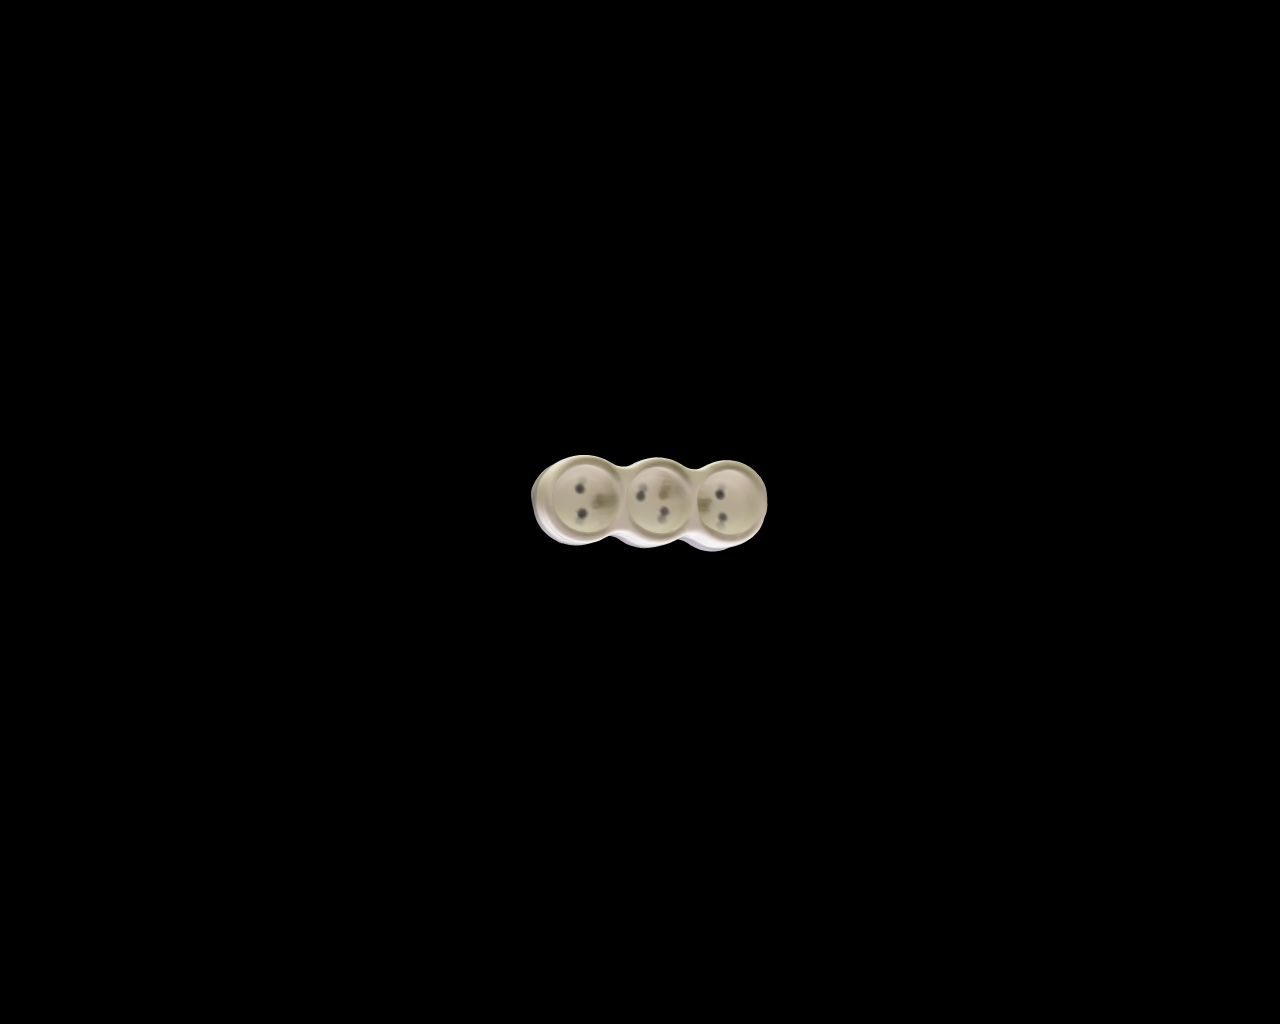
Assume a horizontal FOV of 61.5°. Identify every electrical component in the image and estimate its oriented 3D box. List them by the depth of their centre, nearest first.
[{"bbox_3d":[0.001,-0.003,0.650,0.138,0.052,0.073,2,-7,-18],"label":"electrical component"}]
